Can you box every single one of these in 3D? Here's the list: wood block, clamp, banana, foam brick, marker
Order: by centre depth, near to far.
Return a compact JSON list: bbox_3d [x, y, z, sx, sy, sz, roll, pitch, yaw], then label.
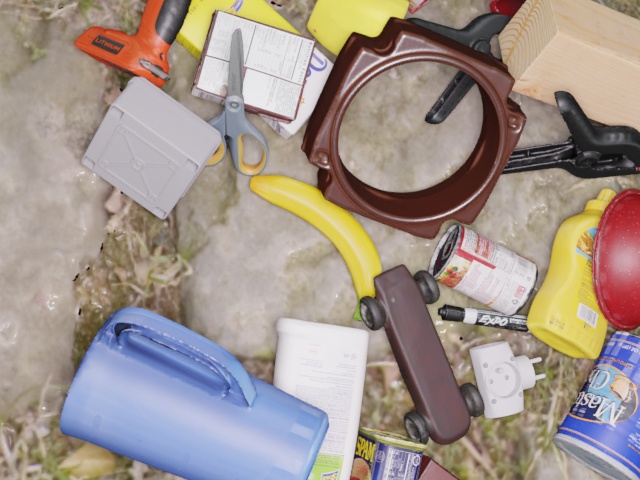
[{"bbox_3d":[0.128,0.275,1.147,0.078,0.053,0.051,37,78,-7],"label":"foam brick"},{"bbox_3d":[0.009,-0.007,1.157,0.069,0.037,0.198,-40,94,-14],"label":"banana"},{"bbox_3d":[0.312,-0.194,1.180,0.205,0.091,0.090,15,48,-21],"label":"wood block"},{"bbox_3d":[0.293,-0.106,1.180,0.209,0.165,0.036,4,65,-21],"label":"clamp"},{"bbox_3d":[0.190,0.089,1.196,0.121,0.020,0.020,9,83,-11],"label":"marker"},{"bbox_3d":[0.169,-0.218,1.206,0.171,0.039,0.120,-30,110,-19],"label":"clamp"}]

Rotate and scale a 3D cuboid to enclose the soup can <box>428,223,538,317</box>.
[{"bbox_3d":[0.180,0.033,1.174,0.102,0.069,0.068,26,80,-9],"label":"soup can"}]

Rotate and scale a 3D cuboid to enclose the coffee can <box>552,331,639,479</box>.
[{"bbox_3d":[0.335,0.186,1.174,0.102,0.103,0.140,34,79,-7],"label":"coffee can"}]

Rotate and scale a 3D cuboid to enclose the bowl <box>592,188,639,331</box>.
[{"bbox_3d":[0.367,0.023,1.182,0.161,0.055,0.162,-2,94,-44],"label":"bowl"}]

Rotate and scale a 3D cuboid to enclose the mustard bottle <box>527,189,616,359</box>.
[{"bbox_3d":[0.298,0.030,1.197,0.096,0.058,0.191,31,72,-28],"label":"mustard bottle"}]

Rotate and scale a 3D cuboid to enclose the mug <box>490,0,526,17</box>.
[{"bbox_3d":[0.250,-0.301,1.201,0.093,0.117,0.081,16,74,-43],"label":"mug"}]

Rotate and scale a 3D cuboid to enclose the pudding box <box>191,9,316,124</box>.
[{"bbox_3d":[-0.069,-0.180,1.112,0.113,0.039,0.090,16,86,-11],"label":"pudding box"}]

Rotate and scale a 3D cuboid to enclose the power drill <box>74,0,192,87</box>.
[{"bbox_3d":[-0.178,-0.266,1.106,0.185,0.057,0.187,28,91,33],"label":"power drill"}]

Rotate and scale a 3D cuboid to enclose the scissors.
[{"bbox_3d":[-0.104,-0.134,1.086,0.096,0.202,0.016,-5,52,9],"label":"scissors"}]

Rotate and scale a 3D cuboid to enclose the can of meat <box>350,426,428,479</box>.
[{"bbox_3d":[0.067,0.245,1.113,0.057,0.102,0.084,14,84,-12],"label":"can of meat"}]

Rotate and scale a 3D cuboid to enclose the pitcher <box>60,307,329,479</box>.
[{"bbox_3d":[-0.116,0.165,1.033,0.243,0.149,0.145,22,85,3],"label":"pitcher"}]

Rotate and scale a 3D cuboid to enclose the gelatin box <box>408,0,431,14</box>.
[{"bbox_3d":[0.139,-0.297,1.195,0.089,0.073,0.030,-38,94,-14],"label":"gelatin box"}]

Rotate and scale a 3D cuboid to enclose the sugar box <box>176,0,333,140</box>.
[{"bbox_3d":[-0.068,-0.201,1.155,0.176,0.048,0.093,40,79,-4],"label":"sugar box"}]

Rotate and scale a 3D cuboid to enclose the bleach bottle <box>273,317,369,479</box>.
[{"bbox_3d":[-0.014,0.212,1.120,0.102,0.068,0.251,9,86,-7],"label":"bleach bottle"}]
